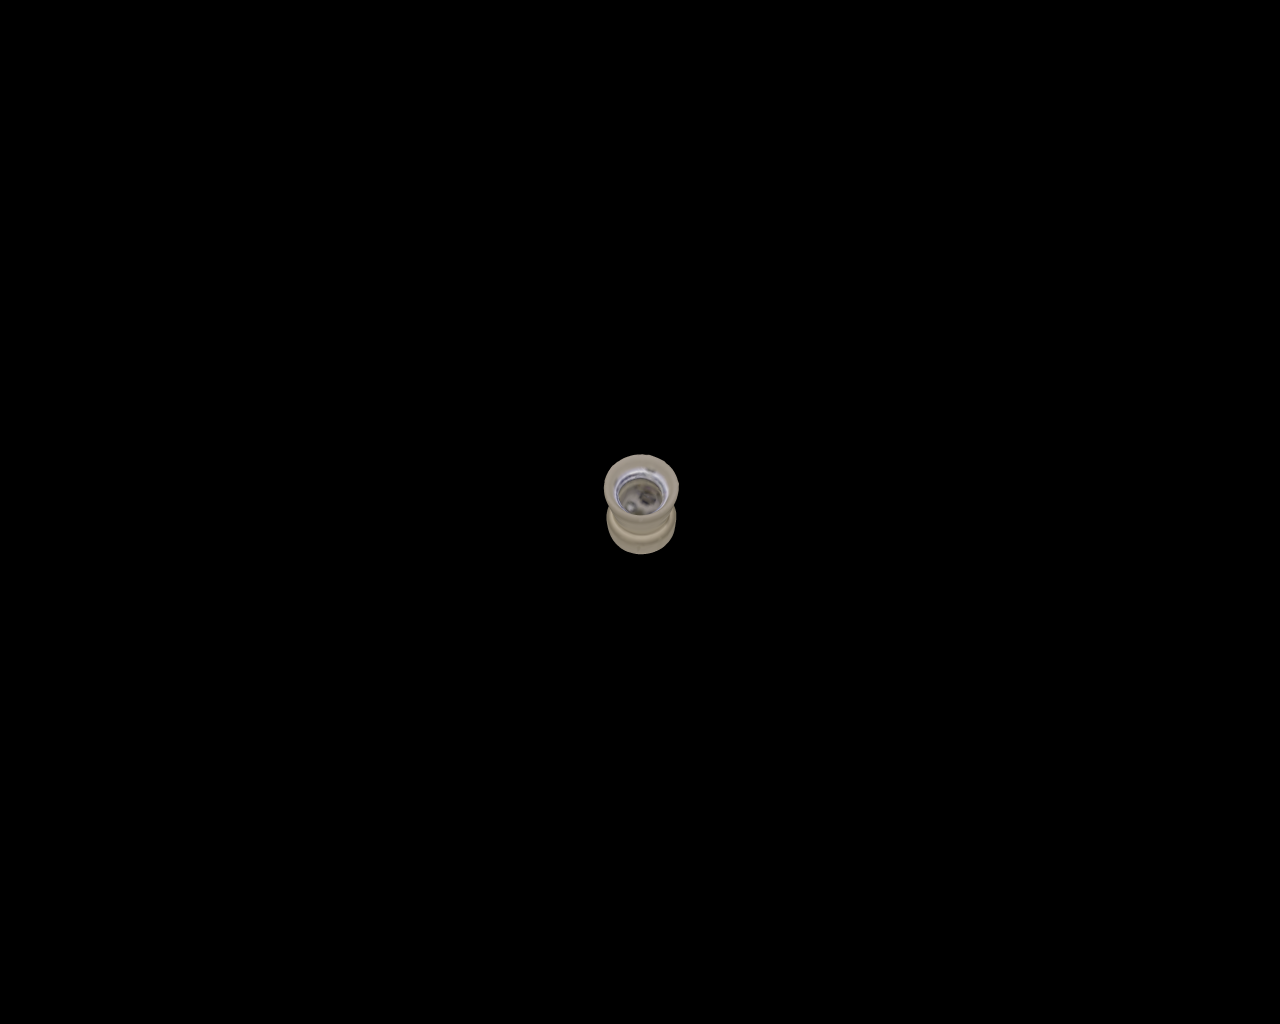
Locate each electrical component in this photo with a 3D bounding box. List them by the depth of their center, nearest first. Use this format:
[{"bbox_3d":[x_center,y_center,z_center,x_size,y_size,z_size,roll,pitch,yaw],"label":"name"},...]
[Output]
[{"bbox_3d":[0.001,-0.003,0.650,0.045,0.045,0.055,0,-28,0],"label":"electrical component"}]
